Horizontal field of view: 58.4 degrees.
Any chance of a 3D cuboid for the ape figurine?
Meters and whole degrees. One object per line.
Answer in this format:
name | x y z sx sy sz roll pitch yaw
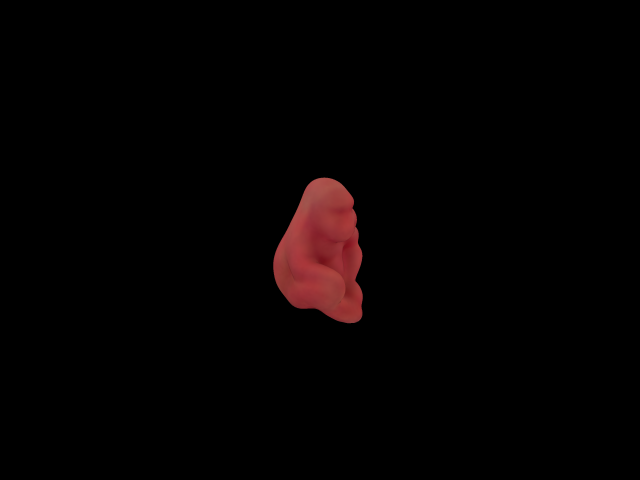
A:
ape figurine | 0.004 0.001 0.400 0.076 0.092 0.078 19 36 29
